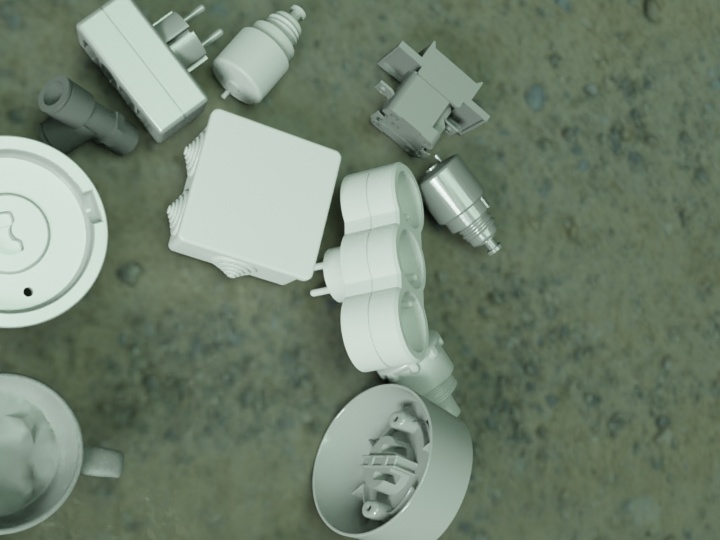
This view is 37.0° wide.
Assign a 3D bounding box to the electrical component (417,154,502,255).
[{"bbox_3d":[0.071,-0.044,0.750,0.040,0.040,0.078,-42,98,-22],"label":"electrical component"}]

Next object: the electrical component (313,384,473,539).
[{"bbox_3d":[0.022,0.124,0.675,0.064,0.099,0.099,26,73,-23],"label":"electrical component"}]

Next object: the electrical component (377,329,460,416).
[{"bbox_3d":[0.044,0.074,0.719,0.048,0.048,0.062,-38,104,-23],"label":"electrical component"}]

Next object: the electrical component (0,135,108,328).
[{"bbox_3d":[-0.206,-0.019,0.623,0.108,0.060,0.108,3,83,-25],"label":"electrical component"}]

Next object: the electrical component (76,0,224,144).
[{"bbox_3d":[-0.122,-0.137,0.677,0.076,0.047,0.083,-39,97,-10],"label":"electrical component"}]

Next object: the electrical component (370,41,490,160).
[{"bbox_3d":[0.044,-0.116,0.751,0.081,0.042,0.063,38,73,-11],"label":"electrical component"}]

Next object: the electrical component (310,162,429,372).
[{"bbox_3d":[0.000,0.000,0.704,0.052,0.074,0.138,40,44,-55],"label":"electrical component"}]

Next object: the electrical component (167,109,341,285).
[{"bbox_3d":[-0.069,-0.043,0.689,0.100,0.048,0.099,18,75,-18],"label":"electrical component"}]

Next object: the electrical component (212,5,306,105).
[{"bbox_3d":[-0.063,-0.145,0.713,0.040,0.040,0.078,41,69,-11],"label":"electrical component"}]
